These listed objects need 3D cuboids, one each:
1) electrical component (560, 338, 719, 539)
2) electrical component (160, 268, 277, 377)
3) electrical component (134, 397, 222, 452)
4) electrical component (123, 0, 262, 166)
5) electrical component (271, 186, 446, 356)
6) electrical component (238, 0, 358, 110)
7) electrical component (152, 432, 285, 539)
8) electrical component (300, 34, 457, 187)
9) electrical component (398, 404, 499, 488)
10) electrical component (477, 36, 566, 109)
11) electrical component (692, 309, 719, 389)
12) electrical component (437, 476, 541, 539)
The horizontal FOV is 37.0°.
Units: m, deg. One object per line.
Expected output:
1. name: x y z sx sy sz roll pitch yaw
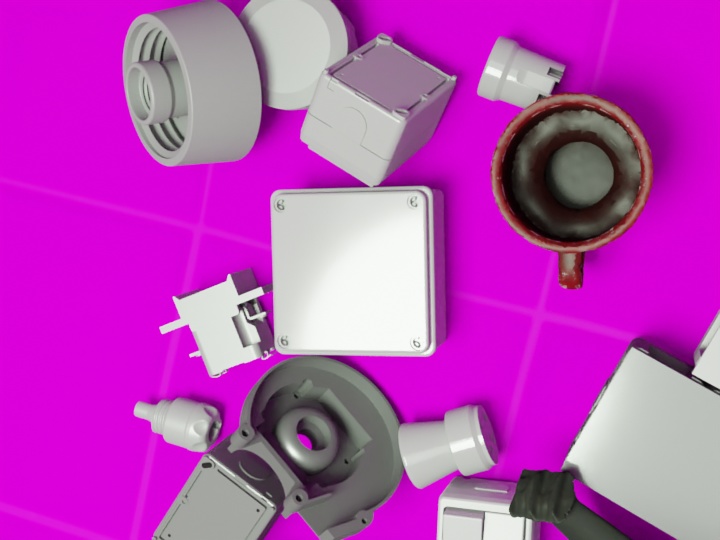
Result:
1. electrical component: 0.213 0.118 0.659 0.150 0.062 0.089 30 101 12
2. electrical component: -0.091 0.037 0.749 0.081 0.042 0.063 -22 92 16
3. electrical component: -0.132 0.107 0.768 0.061 0.035 0.035 14 97 16
4. electrical component: -0.118 -0.120 0.706 0.108 0.060 0.108 28 125 48
5. electrical component: 0.000 0.000 0.713 0.109 0.056 0.108 0 94 16
6. electrical component: -0.041 -0.146 0.717 0.080 0.051 0.080 1 94 16
7. electrical component: -0.094 0.170 0.752 0.062 0.061 0.096 36 109 8
8. electrical component: 0.014 -0.103 0.691 0.062 0.096 0.061 33 129 11
9. electrical component: 0.059 0.116 0.710 0.055 0.045 0.045 -19 89 16
10. electrical component: 0.103 -0.122 0.685 0.046 0.040 0.040 22 99 7
11. electrical component: 0.305 0.058 0.630 0.186 0.060 0.105 30 101 12
12. electrical component: 0.083 0.190 0.700 0.062 0.061 0.096 4 95 15
